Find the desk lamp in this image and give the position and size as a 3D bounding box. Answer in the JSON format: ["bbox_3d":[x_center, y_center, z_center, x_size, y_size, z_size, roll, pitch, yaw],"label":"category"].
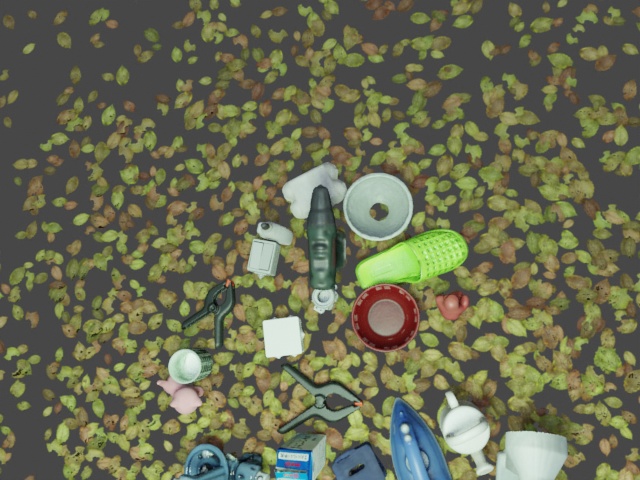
[{"bbox_3d":[0.437,0.488,1.190,0.117,0.214,0.203,4,82,9],"label":"desk lamp"}]

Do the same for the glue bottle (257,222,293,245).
[{"bbox_3d":[-0.116,-0.021,1.372,0.078,0.173,0.037,9,83,10],"label":"glue bottle"}]

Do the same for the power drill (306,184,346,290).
[{"bbox_3d":[0.012,0.005,1.330,0.075,0.208,0.230,-2,81,9],"label":"power drill"}]

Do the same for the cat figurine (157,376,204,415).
[{"bbox_3d":[-0.335,0.371,1.372,0.127,0.118,0.067,33,87,12],"label":"cat figurine"}]

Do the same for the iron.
[{"bbox_3d":[0.211,0.481,1.261,0.118,0.141,0.258,-20,79,5],"label":"iron"}]

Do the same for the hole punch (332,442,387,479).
[{"bbox_3d":[0.086,0.526,1.299,0.108,0.091,0.101,-32,78,3],"label":"hole punch"}]

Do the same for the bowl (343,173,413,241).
[{"bbox_3d":[0.143,-0.075,1.392,0.167,0.075,0.167,-1,81,8],"label":"bowl"}]

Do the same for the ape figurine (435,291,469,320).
[{"bbox_3d":[0.305,0.147,1.324,0.077,0.092,0.076,20,85,11],"label":"ape figurine"}]

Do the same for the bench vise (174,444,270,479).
[{"bbox_3d":[-0.225,0.516,1.281,0.207,0.220,0.121,-14,79,6],"label":"bench vise"}]

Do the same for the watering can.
[{"bbox_3d":[0.317,0.412,1.229,0.172,0.194,0.101,43,90,12],"label":"watering can"}]

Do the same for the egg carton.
[{"bbox_3d":[-0.012,-0.121,1.425,0.150,0.069,0.107,-28,78,3],"label":"egg carton"}]
